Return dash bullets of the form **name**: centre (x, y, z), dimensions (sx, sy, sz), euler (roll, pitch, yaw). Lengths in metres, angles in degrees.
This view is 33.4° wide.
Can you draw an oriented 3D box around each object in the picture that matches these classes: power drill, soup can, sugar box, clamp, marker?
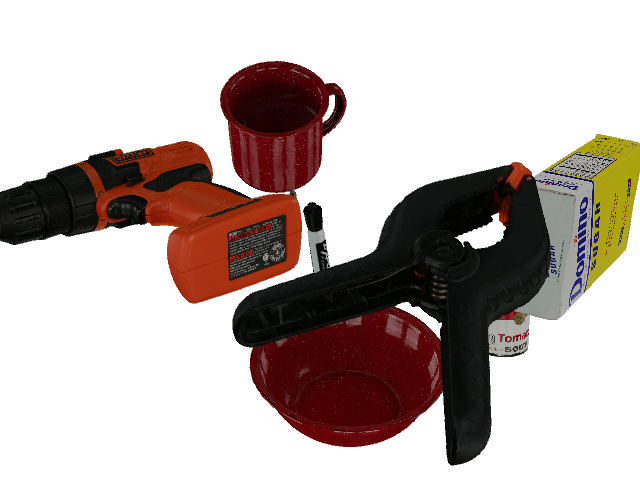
- **power drill**: centre (-0.119, -0.017, 0.752), dimensions (0.184, 0.057, 0.188), euler (-21, 32, -36)
- **soup can**: centre (0.223, 0.084, 1.310), dimensions (0.068, 0.102, 0.068), euler (-1, 19, 0)
- **sugar box**: centre (0.189, -0.014, 0.781), dimensions (0.048, 0.093, 0.176), euler (13, 23, 25)
- **clamp**: centre (0.059, 0.024, 0.477), dimensions (0.120, 0.039, 0.171), euler (38, 56, 24)
- **marker**: centre (-0.001, 0.015, 1.101), dimensions (0.020, 0.121, 0.020), euler (-6, 32, 4)

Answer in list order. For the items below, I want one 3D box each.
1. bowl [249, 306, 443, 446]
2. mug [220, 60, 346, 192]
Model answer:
- **bowl**: centre (0.024, 0.118, 0.880), dimensions (0.162, 0.055, 0.162), euler (0, 36, 0)
- **mug**: centre (-0.029, -0.102, 0.942), dimensions (0.117, 0.093, 0.081), euler (-27, -33, -20)
